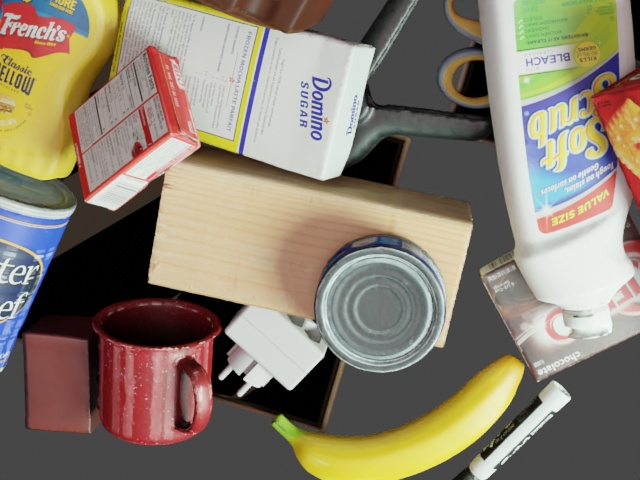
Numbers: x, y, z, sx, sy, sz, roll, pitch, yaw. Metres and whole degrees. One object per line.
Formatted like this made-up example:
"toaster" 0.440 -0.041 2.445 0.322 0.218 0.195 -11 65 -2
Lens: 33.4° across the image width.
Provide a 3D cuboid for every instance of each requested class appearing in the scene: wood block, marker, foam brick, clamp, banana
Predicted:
"wood block" -0.005 0.001 0.749 0.206 0.090 0.091 13 103 4
"marker" 0.139 0.154 0.802 0.020 0.020 0.121 41 104 -4
"foam brick" -0.192 0.101 0.813 0.051 0.053 0.078 3 104 6
"clamp" 0.035 -0.091 0.746 0.172 0.039 0.120 -33 86 20
"banana" 0.064 0.143 0.800 0.198 0.037 0.069 -17 102 10

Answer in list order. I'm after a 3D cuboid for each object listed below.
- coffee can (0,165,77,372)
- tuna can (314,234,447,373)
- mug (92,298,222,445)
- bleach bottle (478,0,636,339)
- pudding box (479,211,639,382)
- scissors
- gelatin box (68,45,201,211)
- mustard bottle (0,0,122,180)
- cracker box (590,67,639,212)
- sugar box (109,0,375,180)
"coffee can" -0.251 0.014 0.774 0.103 0.102 0.140 27 104 0
"tuna can" 0.039 0.041 0.689 0.086 0.033 0.086 1 102 6
"mug" -0.113 0.100 0.777 0.117 0.093 0.081 25 117 45
"bleach bottle" 0.168 -0.061 0.701 0.102 0.068 0.251 -9 95 2
"pudding box" 0.183 0.035 0.760 0.113 0.039 0.090 -28 98 11
"scissors" 0.169 -0.110 0.742 0.202 0.016 0.096 28 105 0
"gelatin box" -0.124 -0.073 0.710 0.089 0.030 0.073 -33 59 27
"mustard bottle" -0.192 -0.146 0.753 0.096 0.058 0.192 27 104 13
"cracker box" 0.283 -0.034 0.675 0.164 0.072 0.213 -32 103 -27
"sugar box" -0.057 -0.110 0.731 0.176 0.048 0.093 19 105 17
